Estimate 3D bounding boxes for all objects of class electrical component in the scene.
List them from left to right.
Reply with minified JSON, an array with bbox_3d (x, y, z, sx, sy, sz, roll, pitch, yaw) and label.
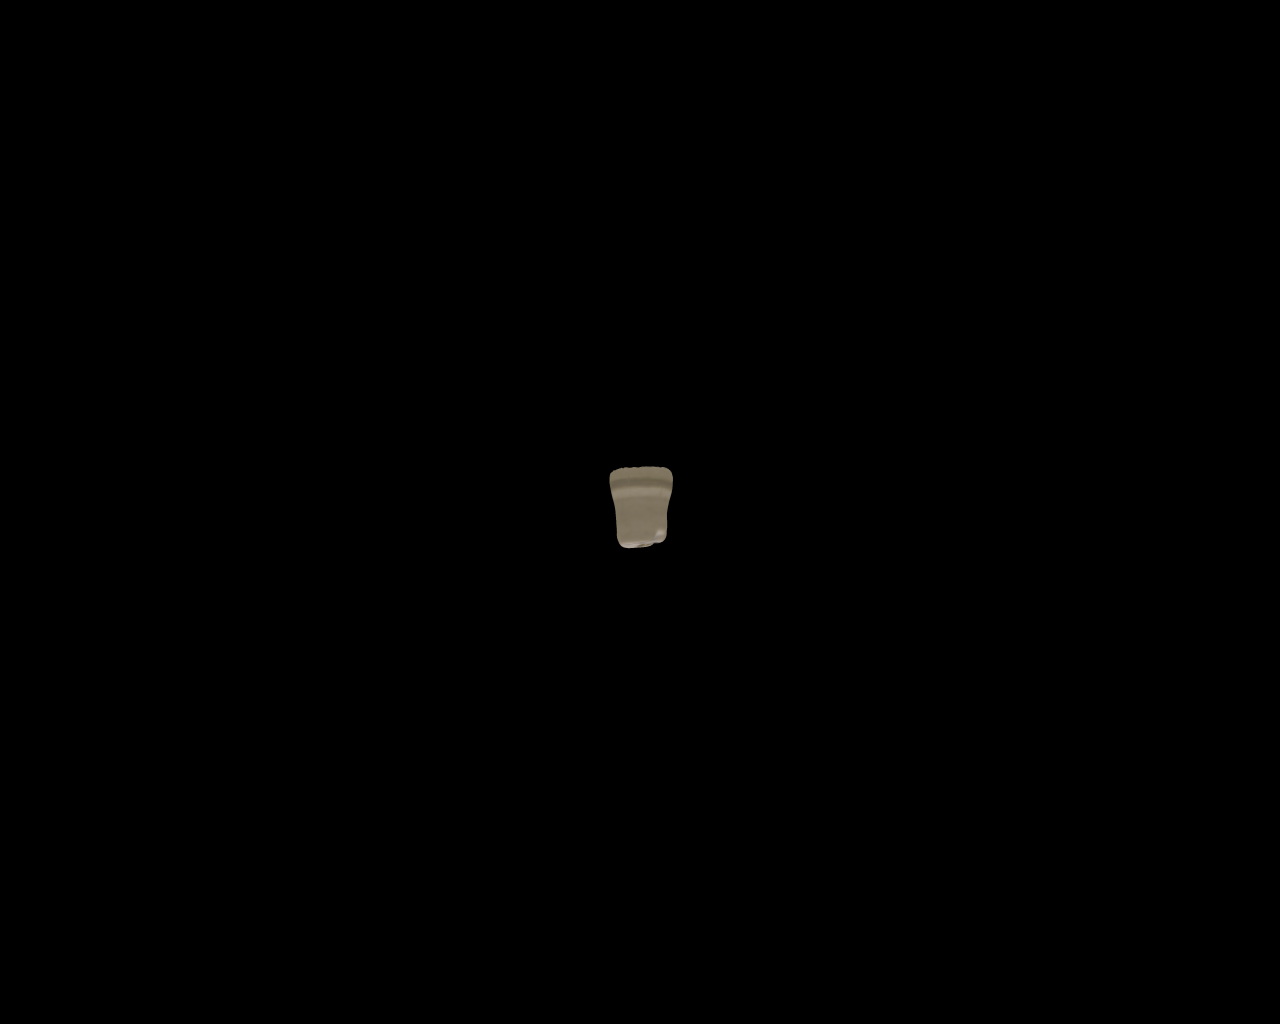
[{"bbox_3d":[0.001,-0.003,0.650,0.040,0.046,0.040,0,-9,0],"label":"electrical component"}]
